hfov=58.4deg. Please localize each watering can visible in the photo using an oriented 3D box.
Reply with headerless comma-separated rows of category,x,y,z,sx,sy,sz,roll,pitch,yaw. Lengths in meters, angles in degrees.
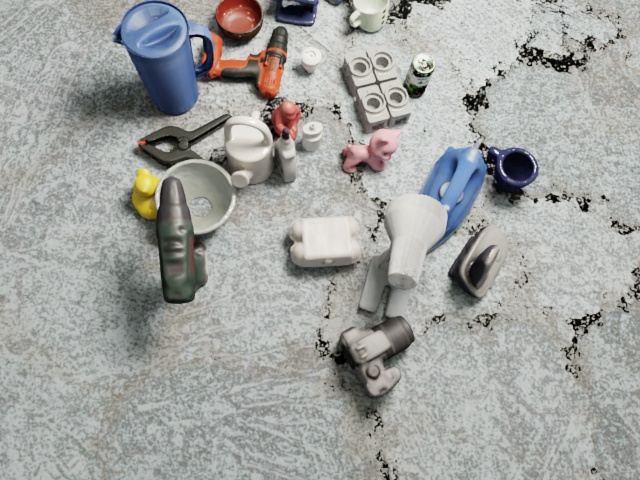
watering can,-0.146,-0.191,1.185,0.101,0.194,0.173,-11,73,-7

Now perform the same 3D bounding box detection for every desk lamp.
desk lamp,0.163,0.037,1.123,0.118,0.213,0.203,16,72,2

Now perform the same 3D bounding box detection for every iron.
iron,0.274,-0.092,1.209,0.118,0.141,0.258,26,73,5

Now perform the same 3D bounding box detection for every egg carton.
egg carton,0.011,0.004,1.199,0.150,0.069,0.107,-5,73,-5

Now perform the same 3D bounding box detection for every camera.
camera,0.125,0.218,1.122,0.137,0.101,0.143,-27,76,-11

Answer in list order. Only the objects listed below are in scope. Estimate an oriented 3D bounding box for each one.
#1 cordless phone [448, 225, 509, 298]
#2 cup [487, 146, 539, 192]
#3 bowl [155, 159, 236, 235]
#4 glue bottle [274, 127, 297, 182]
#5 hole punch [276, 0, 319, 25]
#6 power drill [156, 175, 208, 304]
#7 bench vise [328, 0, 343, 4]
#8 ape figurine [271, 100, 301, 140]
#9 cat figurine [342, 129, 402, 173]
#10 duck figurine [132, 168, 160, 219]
cordless phone,0.341,0.029,1.152,0.094,0.185,0.148,30,73,6
cup,0.408,-0.152,1.261,0.117,0.095,0.092,38,74,8
bowl,-0.256,-0.080,1.205,0.167,0.075,0.167,1,72,-3
glue bottle,-0.071,-0.188,1.200,0.037,0.173,0.078,-19,74,-9
hole punch,-0.056,-0.584,1.369,0.108,0.091,0.101,7,72,-1
power drill,-0.268,0.018,1.104,0.075,0.208,0.229,-6,73,-5
bench vise,0.013,-0.679,1.336,0.207,0.220,0.121,16,72,2
ape figurine,-0.072,-0.275,1.270,0.076,0.092,0.078,43,75,10
cat figurine,0.115,-0.201,1.245,0.128,0.118,0.067,-6,73,-6
duck figurine,-0.361,-0.100,1.199,0.077,0.086,0.104,-12,74,-7
